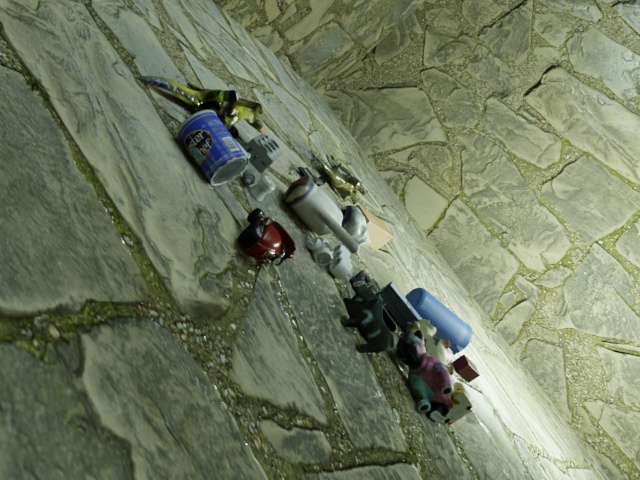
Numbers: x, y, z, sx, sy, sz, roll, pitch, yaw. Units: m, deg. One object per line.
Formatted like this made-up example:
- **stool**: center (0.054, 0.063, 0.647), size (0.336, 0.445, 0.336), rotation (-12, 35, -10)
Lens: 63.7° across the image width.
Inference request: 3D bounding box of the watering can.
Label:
- **watering can**: center (0.004, -0.073, 1.459), size (0.222, 0.104, 0.351), rotation (46, -1, -18)

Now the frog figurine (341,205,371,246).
- **frog figurine**: center (0.123, -0.039, 1.731), size (0.158, 0.122, 0.139), rotation (29, 4, -25)

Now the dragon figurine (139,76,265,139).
- **dragon figurine**: center (-0.311, -0.384, 1.427), size (0.407, 0.121, 0.246), rotation (21, 12, -33)
